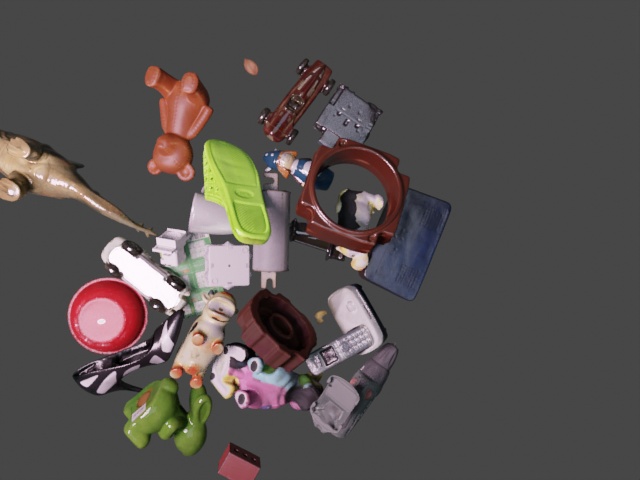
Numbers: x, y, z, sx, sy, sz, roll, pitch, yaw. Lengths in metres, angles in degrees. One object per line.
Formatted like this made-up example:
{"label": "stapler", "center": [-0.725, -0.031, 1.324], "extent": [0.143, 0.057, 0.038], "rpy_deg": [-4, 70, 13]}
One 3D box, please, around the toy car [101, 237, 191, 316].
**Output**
{"label": "toy car", "center": [-0.355, 0.073, 1.098], "extent": [0.202, 0.056, 0.073], "rpy_deg": [39, 92, -1]}

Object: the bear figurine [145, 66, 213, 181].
{"label": "bear figurine", "center": [-0.295, -0.226, 1.074], "extent": [0.120, 0.132, 0.195], "rpy_deg": [17, 84, 15]}

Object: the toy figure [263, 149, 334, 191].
{"label": "toy figure", "center": [-0.047, -0.154, 1.145], "extent": [0.154, 0.057, 0.064], "rpy_deg": [22, 45, -8]}

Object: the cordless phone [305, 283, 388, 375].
{"label": "cordless phone", "center": [0.037, 0.192, 1.146], "extent": [0.184, 0.088, 0.146], "rpy_deg": [-30, 81, 1]}

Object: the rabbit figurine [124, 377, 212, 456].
{"label": "rabbit figurine", "center": [-0.295, 0.365, 1.109], "extent": [0.159, 0.121, 0.170], "rpy_deg": [-46, 115, -11]}

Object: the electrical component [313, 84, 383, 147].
{"label": "electrical component", "center": [0.054, -0.248, 1.155], "extent": [0.115, 0.058, 0.134], "rpy_deg": [31, 87, -6]}

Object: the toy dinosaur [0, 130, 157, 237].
{"label": "toy dinosaur", "center": [-0.523, -0.132, 0.999], "extent": [0.471, 0.198, 0.105], "rpy_deg": [35, 96, 3]}

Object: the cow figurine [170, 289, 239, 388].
{"label": "cow figurine", "center": [-0.228, 0.187, 1.095], "extent": [0.085, 0.127, 0.194], "rpy_deg": [26, 109, -17]}

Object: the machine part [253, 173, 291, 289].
{"label": "machine part", "center": [-0.101, -0.019, 1.128], "extent": [0.079, 0.079, 0.243], "rpy_deg": [2, 90, -8]}

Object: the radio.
{"label": "radio", "center": [0.182, 0.005, 1.172], "extent": [0.131, 0.073, 0.229], "rpy_deg": [23, 86, -7]}

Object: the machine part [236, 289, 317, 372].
{"label": "machine part", "center": [-0.088, 0.182, 1.089], "extent": [0.179, 0.179, 0.056], "rpy_deg": [43, 111, -7]}

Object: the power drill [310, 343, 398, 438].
{"label": "power drill", "center": [0.069, 0.309, 1.107], "extent": [0.086, 0.207, 0.232], "rpy_deg": [35, 96, 17]}

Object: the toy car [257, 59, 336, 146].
{"label": "toy car", "center": [-0.047, -0.296, 1.143], "extent": [0.089, 0.053, 0.202], "rpy_deg": [38, 87, -4]}

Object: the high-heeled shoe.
{"label": "high-heeled shoe", "center": [-0.383, 0.216, 1.079], "extent": [0.145, 0.086, 0.248], "rpy_deg": [26, 104, -23]}

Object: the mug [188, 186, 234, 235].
{"label": "mug", "center": [-0.212, -0.059, 1.117], "extent": [0.107, 0.081, 0.109], "rpy_deg": [13, 65, -17]}

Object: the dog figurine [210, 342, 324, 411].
{"label": "dog figurine", "center": [-0.096, 0.296, 1.130], "extent": [0.219, 0.192, 0.108], "rpy_deg": [24, 84, -42]}

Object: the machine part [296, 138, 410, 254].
{"label": "machine part", "center": [0.066, -0.089, 1.072], "extent": [0.201, 0.087, 0.201], "rpy_deg": [19, 73, -3]}

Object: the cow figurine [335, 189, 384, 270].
{"label": "cow figurine", "center": [0.072, -0.024, 1.132], "extent": [0.098, 0.068, 0.167], "rpy_deg": [17, 71, -17]}

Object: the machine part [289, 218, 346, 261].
{"label": "machine part", "center": [-0.002, -0.004, 1.162], "extent": [0.139, 0.039, 0.084], "rpy_deg": [18, 92, -11]}
